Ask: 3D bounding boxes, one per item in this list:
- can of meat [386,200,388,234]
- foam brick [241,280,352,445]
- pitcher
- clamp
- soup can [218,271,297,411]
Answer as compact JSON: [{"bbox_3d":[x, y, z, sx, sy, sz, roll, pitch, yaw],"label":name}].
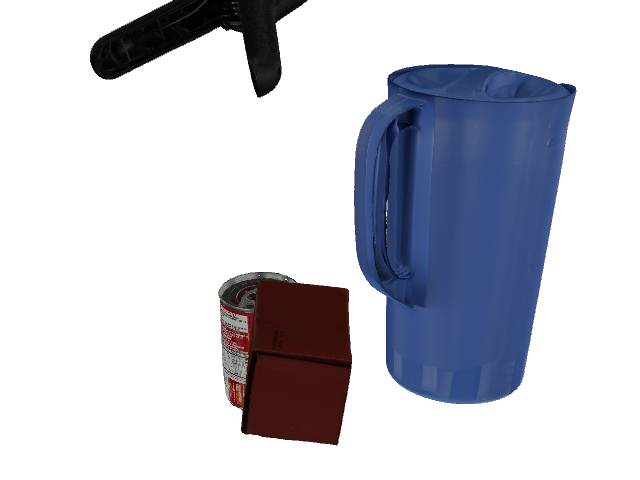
[{"bbox_3d":[0.094,0.005,1.138,0.057,0.084,0.102,8,19,-1],"label":"can of meat"},{"bbox_3d":[-0.013,0.063,0.569,0.053,0.051,0.078,7,26,-3],"label":"foam brick"},{"bbox_3d":[0.101,-0.004,0.791,0.149,0.243,0.145,4,19,5],"label":"pitcher"},{"bbox_3d":[-0.044,-0.140,0.641,0.120,0.039,0.171,21,54,25],"label":"clamp"},{"bbox_3d":[-0.050,0.087,0.905,0.068,0.102,0.068,-1,25,0],"label":"soup can"}]
